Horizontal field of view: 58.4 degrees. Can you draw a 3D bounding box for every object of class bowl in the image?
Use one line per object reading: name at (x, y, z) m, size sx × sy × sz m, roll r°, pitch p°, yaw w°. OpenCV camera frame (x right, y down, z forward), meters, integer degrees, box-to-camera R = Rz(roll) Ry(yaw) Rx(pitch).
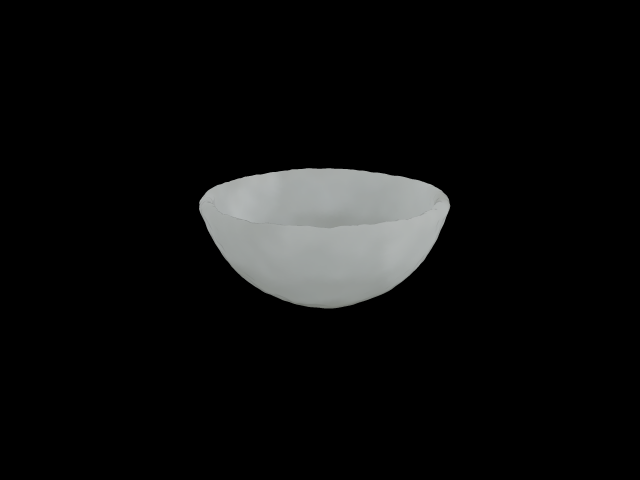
bowl at (0.004, 0.001, 0.400) m, size 0.167 × 0.075 × 0.167 m, roll 0°, pitch 19°, yaw 0°
